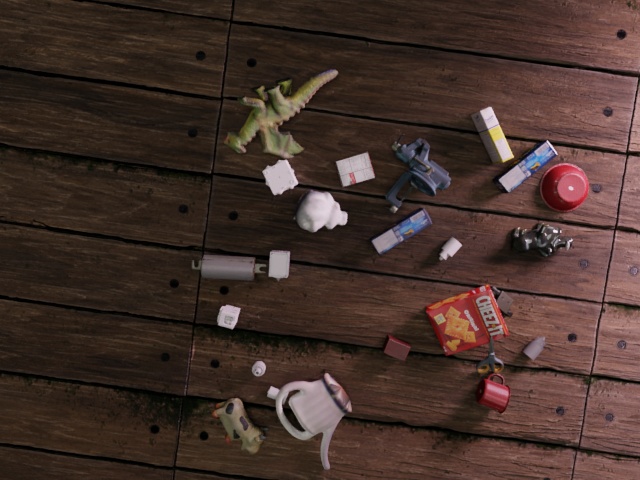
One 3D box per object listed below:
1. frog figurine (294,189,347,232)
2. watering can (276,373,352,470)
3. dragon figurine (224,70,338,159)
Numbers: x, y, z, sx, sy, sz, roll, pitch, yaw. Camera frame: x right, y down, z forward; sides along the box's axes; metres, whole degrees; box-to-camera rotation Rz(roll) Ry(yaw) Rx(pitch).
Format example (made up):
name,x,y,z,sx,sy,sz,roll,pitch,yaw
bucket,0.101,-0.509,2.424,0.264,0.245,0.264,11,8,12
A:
name,x,y,z,sx,sy,sz,roll,pitch,yaw
frog figurine,0.005,-0.082,1.635,0.160,0.121,0.139,27,74,10
watering can,0.006,0.581,1.683,0.224,0.105,0.344,-33,107,1
dragon figurine,-0.118,-0.381,1.644,0.410,0.124,0.239,-13,111,3
